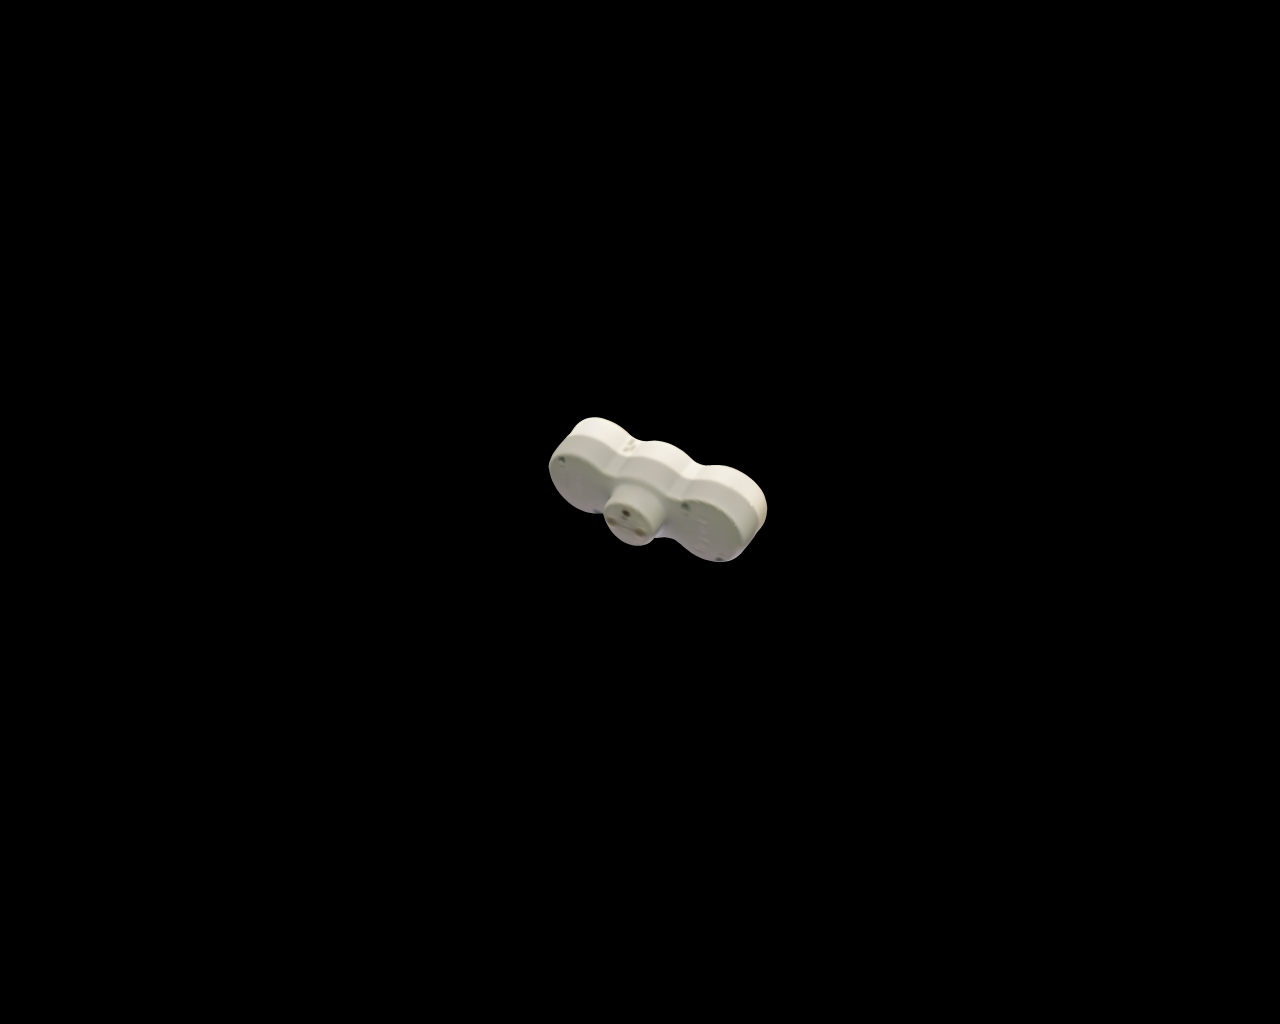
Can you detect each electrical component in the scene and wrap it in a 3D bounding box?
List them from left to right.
[{"bbox_3d":[0.001,-0.003,0.650,0.138,0.052,0.074,22,49,21],"label":"electrical component"}]
